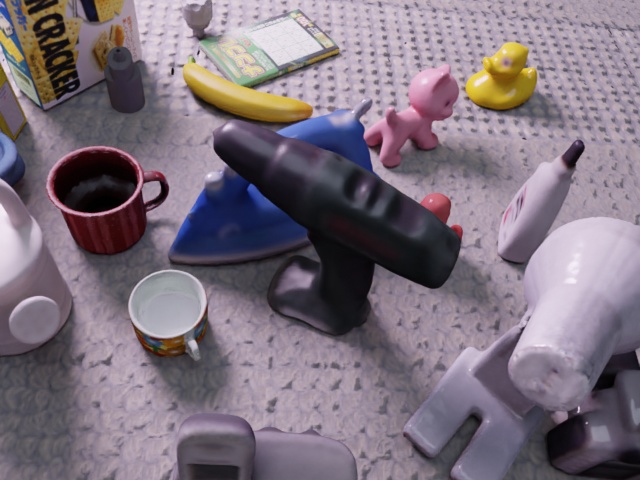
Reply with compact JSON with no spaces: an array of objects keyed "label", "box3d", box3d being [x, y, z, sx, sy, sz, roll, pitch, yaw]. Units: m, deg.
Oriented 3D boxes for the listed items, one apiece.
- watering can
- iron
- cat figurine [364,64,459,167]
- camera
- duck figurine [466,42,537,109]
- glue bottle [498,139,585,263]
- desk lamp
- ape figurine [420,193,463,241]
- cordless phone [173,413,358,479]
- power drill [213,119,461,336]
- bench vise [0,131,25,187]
[{"label":"watering can","box3d":[-0.280,0.019,0.490,0.172,0.194,0.101,23,56,7]},{"label":"iron","box3d":[-0.048,-0.066,0.617,0.259,0.141,0.118,-26,64,-24]},{"label":"cat figurine","box3d":[0.125,-0.170,0.730,0.128,0.118,0.067,-29,65,-25]},{"label":"camera","box3d":[0.299,0.153,0.551,0.143,0.101,0.137,7,55,-4]},{"label":"duck figurine","box3d":[0.270,-0.243,0.822,0.105,0.086,0.077,-8,58,-14]},{"label":"glue bottle","box3d":[0.247,-0.049,0.635,0.037,0.173,0.078,15,55,1]},{"label":"desk lamp","box3d":[0.193,0.103,0.499,0.117,0.213,0.204,38,59,16]},{"label":"ape figurine","box3d":[0.123,-0.017,0.642,0.077,0.092,0.076,37,59,16]},{"label":"cordless phone","box3d":[-0.039,0.178,0.428,0.147,0.185,0.094,2,56,-8]},{"label":"power drill","box3d":[0.005,0.002,0.539,0.229,0.208,0.076,21,56,5]},{"label":"bench vise","box3d":[-0.355,-0.059,0.515,0.121,0.220,0.207,3,56,-7]}]
